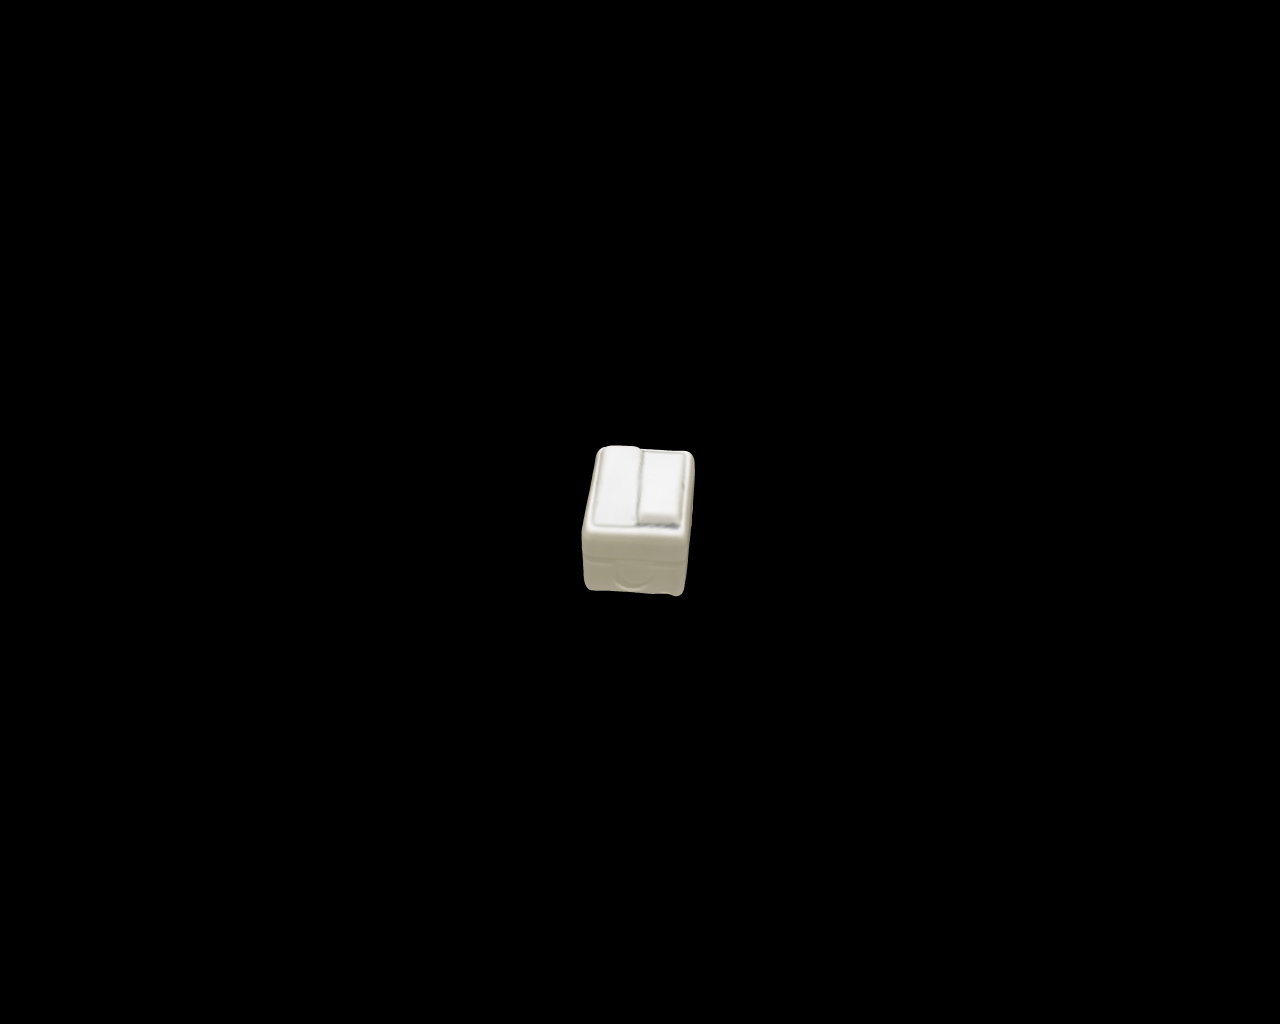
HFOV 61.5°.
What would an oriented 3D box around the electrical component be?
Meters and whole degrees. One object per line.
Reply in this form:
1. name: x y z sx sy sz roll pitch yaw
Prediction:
1. electrical component: 0.001 -0.003 0.650 0.062 0.061 0.096 4 44 4
